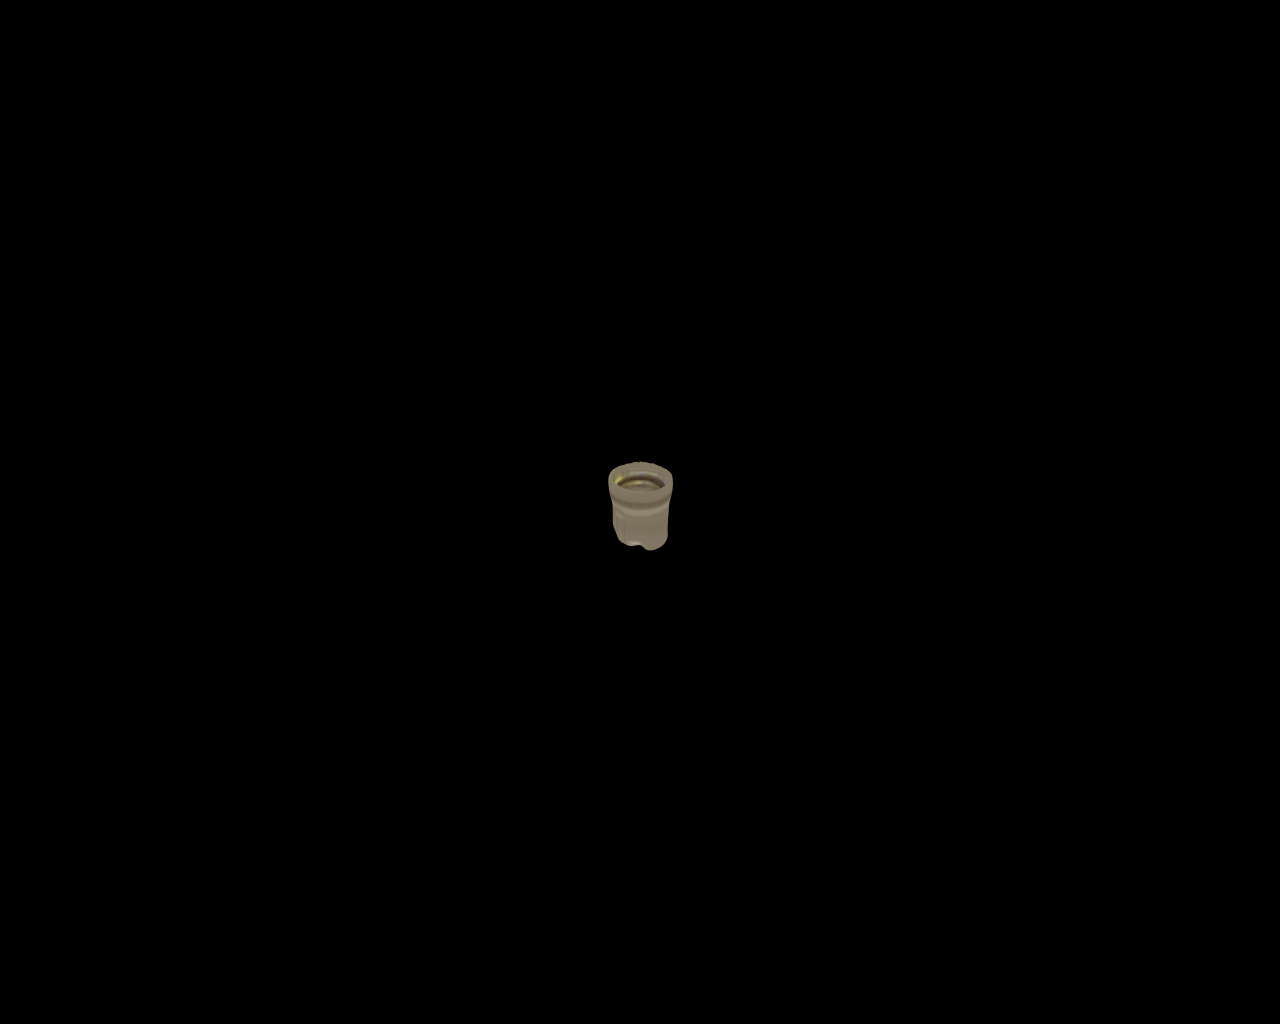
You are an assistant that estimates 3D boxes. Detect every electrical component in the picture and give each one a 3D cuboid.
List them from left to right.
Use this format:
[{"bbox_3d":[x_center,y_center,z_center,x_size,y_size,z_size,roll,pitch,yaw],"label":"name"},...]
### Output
[{"bbox_3d":[0.001,-0.003,0.650,0.040,0.046,0.040,0,31,0],"label":"electrical component"}]
